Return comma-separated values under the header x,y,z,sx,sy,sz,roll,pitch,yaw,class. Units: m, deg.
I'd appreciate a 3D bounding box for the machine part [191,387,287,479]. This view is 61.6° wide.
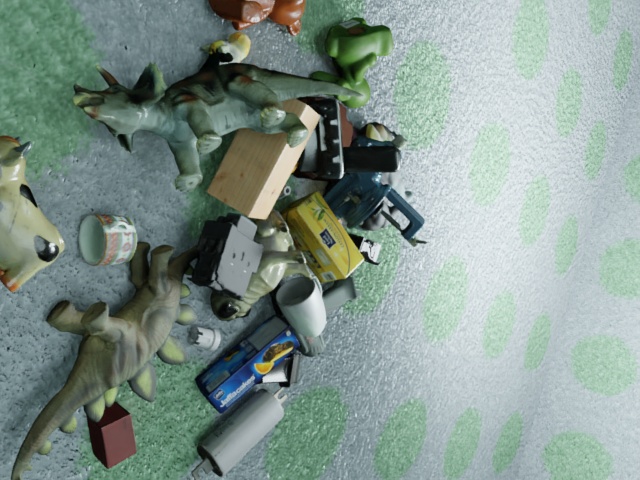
x,y,z,sx,sy,sz,roll,pitch,yaw,class
-0.155,0.376,1.060,0.243,0.079,0.079,-36,124,-35,machine part

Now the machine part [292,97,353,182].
x,y,z,sx,sy,sz,roll,pitch,yaw,class
-0.003,-0.203,1.086,0.179,0.056,0.179,-13,109,-44,machine part

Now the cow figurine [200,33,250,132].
x,y,z,sx,sy,sz,roll,pitch,yaw,class
-0.170,-0.266,0.885,0.098,0.068,0.167,6,95,-42,cow figurine

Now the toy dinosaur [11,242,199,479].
x,y,z,sx,sy,sz,roll,pitch,yaw,class
-0.306,0.161,0.818,0.471,0.105,0.198,-47,130,-30,toy dinosaur

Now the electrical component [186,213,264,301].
x,y,z,sx,sy,sz,roll,pitch,yaw,class
-0.152,0.025,0.898,0.114,0.058,0.134,40,63,-61,electrical component

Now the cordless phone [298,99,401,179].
x,y,z,sx,sy,sz,roll,pitch,yaw,class
0.054,-0.182,0.972,0.089,0.184,0.146,-33,123,-61,cordless phone

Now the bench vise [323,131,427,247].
x,y,z,sx,sy,sz,roll,pitch,yaw,class
0.128,-0.088,1.076,0.240,0.129,0.223,43,95,-8,bench vise

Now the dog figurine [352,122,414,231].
x,y,z,sx,sy,sz,roll,pitch,yaw,class
0.107,-0.151,1.186,0.191,0.109,0.219,-46,125,-26,dog figurine

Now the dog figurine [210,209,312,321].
x,y,z,sx,sy,sz,roll,pitch,yaw,class
-0.134,0.042,0.999,0.191,0.172,0.121,-26,142,-5,dog figurine

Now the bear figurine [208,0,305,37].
x,y,z,sx,sy,sz,roll,pitch,yaw,class
-0.083,-0.405,0.896,0.196,0.132,0.120,-7,107,-40,bear figurine

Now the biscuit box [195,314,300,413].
x,y,z,sx,sy,sz,roll,pitch,yaw,class
-0.137,0.235,1.030,0.203,0.059,0.062,-38,128,-21,biscuit box

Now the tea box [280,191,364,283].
x,y,z,sx,sy,sz,roll,pitch,yaw,class
-0.002,-0.003,1.066,0.068,0.098,0.169,-41,104,-32,tea box

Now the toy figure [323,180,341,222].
x,y,z,sx,sy,sz,roll,pitch,yaw,class
0.026,-0.061,1.155,0.064,0.058,0.154,18,92,-42,toy figure

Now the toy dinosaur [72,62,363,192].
x,y,z,sx,sy,sz,roll,pitch,yaw,class
-0.149,-0.204,0.798,0.405,0.192,0.131,-24,159,-27,toy dinosaur

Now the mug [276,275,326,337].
x,y,z,sx,sy,sz,roll,pitch,yaw,class
-0.027,0.128,1.048,0.109,0.081,0.107,-62,141,-47,mug

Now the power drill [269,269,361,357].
x,y,z,sx,sy,sz,roll,pitch,yaw,class
-0.007,0.122,1.152,0.207,0.086,0.231,-41,126,-38,power drill

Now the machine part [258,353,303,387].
x,y,z,sx,sy,sz,roll,pitch,yaw,class
-0.090,0.277,1.134,0.139,0.039,0.084,11,98,-49,machine part

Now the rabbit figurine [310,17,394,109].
x,y,z,sx,sy,sz,roll,pitch,yaw,class
0.068,-0.337,1.087,0.159,0.121,0.170,-37,140,-31,rabbit figurine

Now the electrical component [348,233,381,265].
x,y,z,sx,sy,sz,roll,pitch,yaw,class
0.102,0.023,1.244,0.119,0.075,0.047,21,85,-43,electrical component

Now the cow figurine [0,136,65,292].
x,y,z,sx,sy,sz,roll,pitch,yaw,class
-0.399,-0.047,0.681,0.127,0.086,0.194,-39,124,-26,cow figurine
